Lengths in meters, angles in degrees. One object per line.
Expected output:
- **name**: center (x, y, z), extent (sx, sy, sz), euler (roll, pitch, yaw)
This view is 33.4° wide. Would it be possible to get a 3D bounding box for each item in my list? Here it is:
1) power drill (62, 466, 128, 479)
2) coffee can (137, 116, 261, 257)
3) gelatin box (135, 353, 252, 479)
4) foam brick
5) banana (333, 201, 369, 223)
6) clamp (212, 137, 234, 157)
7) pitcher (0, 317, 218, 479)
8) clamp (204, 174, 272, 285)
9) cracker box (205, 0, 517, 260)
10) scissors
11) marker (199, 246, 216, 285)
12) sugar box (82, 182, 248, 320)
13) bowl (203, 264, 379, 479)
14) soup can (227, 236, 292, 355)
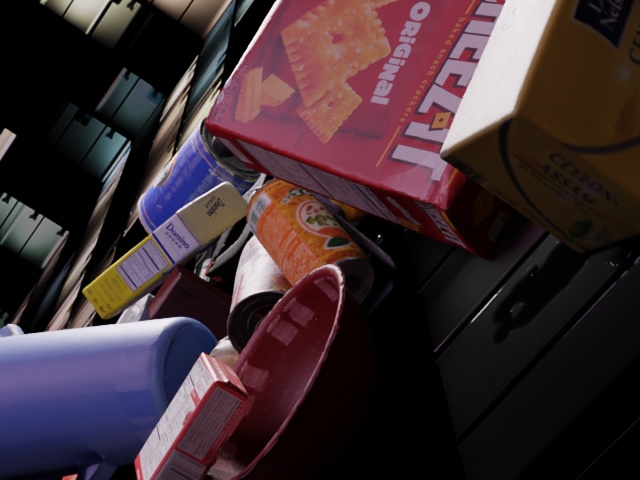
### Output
- **power drill**: center (-0.186, 0.175, 1.039), extent (0.188, 0.057, 0.184), euler (-49, 21, 34)
- **coffee can**: center (-0.136, -0.062, 1.255), extent (0.140, 0.102, 0.102), euler (-47, 19, 31)
- **gelatin box**: center (-0.081, 0.122, 0.678), extent (0.089, 0.030, 0.073), euler (-57, 14, -1)
- **foam brick**: center (-0.112, 0.067, 0.989), extent (0.053, 0.078, 0.051), euler (-55, 14, 3)
- **banana**: center (-0.009, -0.014, 0.924), extent (0.198, 0.037, 0.069), euler (-38, 48, 53)
- **clamp**: center (-0.033, -0.138, 0.893), extent (0.172, 0.039, 0.120), euler (-32, 35, 56)
- **pitcher**: center (-0.201, 0.143, 0.883), extent (0.243, 0.149, 0.144), euler (-11, 9, 27)
- **clamp**: center (-0.053, -0.043, 1.083), extent (0.210, 0.036, 0.164), euler (-51, 26, 30)
- **cracker box**: center (0.048, -0.102, 0.676), extent (0.214, 0.072, 0.164), euler (23, 79, 40)
- **scissors**: center (0.001, -0.037, 0.813), extent (0.016, 0.096, 0.202), euler (-21, 15, -20)
- **marker**: center (-0.125, 0.045, 1.170), extent (0.020, 0.020, 0.121), euler (-47, 19, 30)
- **sugar box**: center (-0.155, 0.011, 1.069), extent (0.177, 0.048, 0.093), euler (-38, 0, 38)
- **bowl**: center (-0.012, 0.097, 0.675), extent (0.162, 0.055, 0.162), euler (-51, 17, 22)
- **soup can**: center (-0.033, 0.042, 0.822), extent (0.069, 0.068, 0.102), euler (-49, 17, 24)
